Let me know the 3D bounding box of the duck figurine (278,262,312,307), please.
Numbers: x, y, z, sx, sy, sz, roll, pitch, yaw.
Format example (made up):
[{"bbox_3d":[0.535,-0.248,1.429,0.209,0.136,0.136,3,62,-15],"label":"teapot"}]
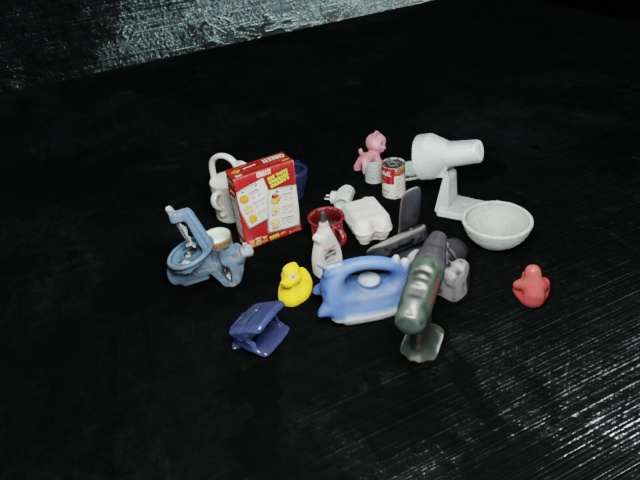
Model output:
[{"bbox_3d":[-0.060,0.089,1.302,0.077,0.086,0.105,11,39,23],"label":"duck figurine"}]

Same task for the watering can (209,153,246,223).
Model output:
[{"bbox_3d":[-0.252,-0.157,1.584,0.101,0.194,0.173,-4,35,4],"label":"watering can"}]

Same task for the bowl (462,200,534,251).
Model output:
[{"bbox_3d":[0.430,-0.024,1.398,0.167,0.075,0.167,-4,35,3],"label":"bowl"}]

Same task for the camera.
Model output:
[{"bbox_3d":[0.286,0.048,1.296,0.137,0.101,0.142,-32,43,-32],"label":"camera"}]

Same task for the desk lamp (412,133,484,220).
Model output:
[{"bbox_3d":[0.345,-0.171,1.499,0.202,0.214,0.118,14,40,26],"label":"desk lamp"}]

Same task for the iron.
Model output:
[{"bbox_3d":[0.112,0.086,1.232,0.258,0.142,0.118,-10,35,-5],"label":"iron"}]

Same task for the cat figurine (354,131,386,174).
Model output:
[{"bbox_3d":[0.159,-0.280,1.764,0.067,0.118,0.128,24,45,36],"label":"cat figurine"}]

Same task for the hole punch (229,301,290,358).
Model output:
[{"bbox_3d":[-0.130,0.174,1.187,0.100,0.091,0.109,14,40,26],"label":"hole punch"}]

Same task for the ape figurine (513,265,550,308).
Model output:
[{"bbox_3d":[0.451,0.091,1.218,0.077,0.092,0.076,4,36,14],"label":"ape figurine"}]

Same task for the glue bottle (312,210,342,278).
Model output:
[{"bbox_3d":[0.012,0.005,1.334,0.078,0.173,0.037,-31,42,-31],"label":"glue bottle"}]

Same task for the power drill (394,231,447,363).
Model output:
[{"bbox_3d":[0.201,0.122,1.109,0.075,0.209,0.230,9,38,21],"label":"power drill"}]

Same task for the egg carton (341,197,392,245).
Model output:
[{"bbox_3d":[0.121,-0.053,1.491,0.107,0.069,0.150,-16,36,-13],"label":"egg carton"}]

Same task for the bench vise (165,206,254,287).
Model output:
[{"bbox_3d":[-0.268,0.005,1.335,0.207,0.220,0.121,-14,36,-11],"label":"bench vise"}]

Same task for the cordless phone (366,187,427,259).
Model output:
[{"bbox_3d":[0.182,-0.033,1.352,0.148,0.185,0.093,-26,40,-25],"label":"cordless phone"}]

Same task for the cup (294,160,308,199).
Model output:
[{"bbox_3d":[-0.074,-0.173,1.666,0.091,0.095,0.118,2,36,12],"label":"cup"}]
